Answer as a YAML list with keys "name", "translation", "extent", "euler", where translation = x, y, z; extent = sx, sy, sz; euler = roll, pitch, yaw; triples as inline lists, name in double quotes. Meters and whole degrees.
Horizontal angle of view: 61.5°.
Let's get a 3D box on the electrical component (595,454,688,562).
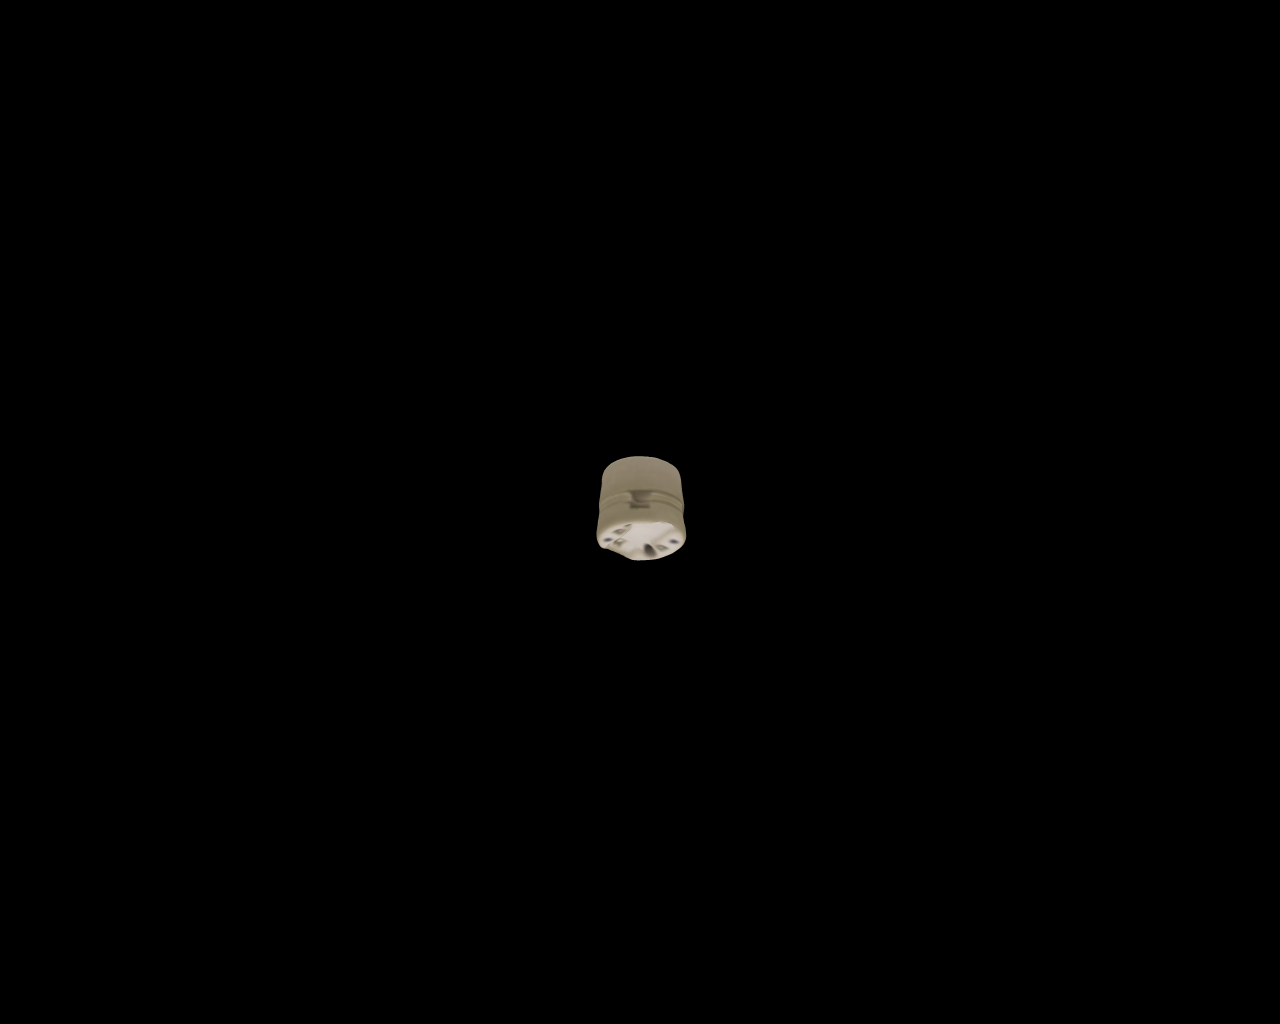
- name: "electrical component"
  translation: [0.001, -0.003, 0.650]
  extent: [0.055, 0.047, 0.055]
  euler: [0, -29, 0]
